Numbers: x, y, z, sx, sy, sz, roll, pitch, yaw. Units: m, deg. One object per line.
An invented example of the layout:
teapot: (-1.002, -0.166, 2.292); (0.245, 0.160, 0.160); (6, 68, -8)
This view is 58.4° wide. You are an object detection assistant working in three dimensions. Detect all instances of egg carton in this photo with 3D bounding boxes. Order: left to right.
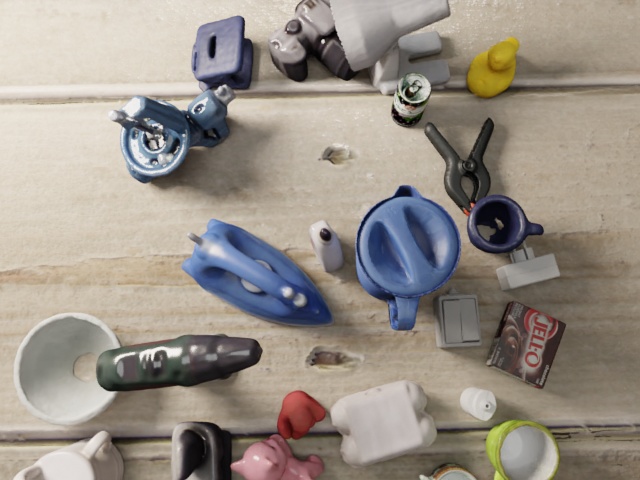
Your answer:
egg carton: (0.096, 0.278, 0.872); (0.150, 0.069, 0.107); (-17, 80, -3)

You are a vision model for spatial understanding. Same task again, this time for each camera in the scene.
camera: (0.004, -0.330, 0.970); (0.143, 0.101, 0.136); (-44, 82, -7)

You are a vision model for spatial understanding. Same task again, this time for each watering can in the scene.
watering can: (-0.358, 0.350, 0.798); (0.101, 0.194, 0.173); (13, 80, 3)

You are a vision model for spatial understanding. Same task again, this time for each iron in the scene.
iron: (-0.090, 0.059, 0.877); (0.258, 0.141, 0.119); (28, 81, 6)

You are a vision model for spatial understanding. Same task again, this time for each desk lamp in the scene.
desk lamp: (0.117, -0.327, 0.911); (0.203, 0.213, 0.118); (-12, 79, -2)

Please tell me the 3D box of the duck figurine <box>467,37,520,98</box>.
duck figurine: (0.298, -0.298, 0.970); (0.077, 0.086, 0.104); (40, 82, 7)

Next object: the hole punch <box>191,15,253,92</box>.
hole punch: (-0.169, -0.317, 0.974); (0.101, 0.091, 0.109); (1, 79, 1)

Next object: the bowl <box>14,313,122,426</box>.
bowl: (-0.375, 0.198, 0.887); (0.167, 0.075, 0.167); (0, 79, 0)

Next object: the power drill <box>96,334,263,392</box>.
power drill: (-0.186, 0.172, 0.823); (0.229, 0.208, 0.075); (-9, 79, -1)

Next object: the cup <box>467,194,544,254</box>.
cup: (0.285, -0.016, 0.912); (0.117, 0.095, 0.092); (6, 79, 2)

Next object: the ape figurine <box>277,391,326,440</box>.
ape figurine: (-0.030, 0.267, 0.863); (0.078, 0.092, 0.076); (-8, 79, -1)

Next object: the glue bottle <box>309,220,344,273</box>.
glue bottle: (0.008, 0.003, 0.871); (0.037, 0.173, 0.078); (-27, 80, -4)

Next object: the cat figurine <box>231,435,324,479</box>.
cat figurine: (-0.060, 0.335, 0.837); (0.127, 0.118, 0.067); (25, 81, 5)

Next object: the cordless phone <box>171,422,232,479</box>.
cordless phone: (-0.182, 0.336, 0.804); (0.094, 0.185, 0.147); (-6, 79, 0)

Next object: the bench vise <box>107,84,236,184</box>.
bench vise: (-0.237, -0.191, 0.885); (0.121, 0.220, 0.207); (36, 82, 7)
